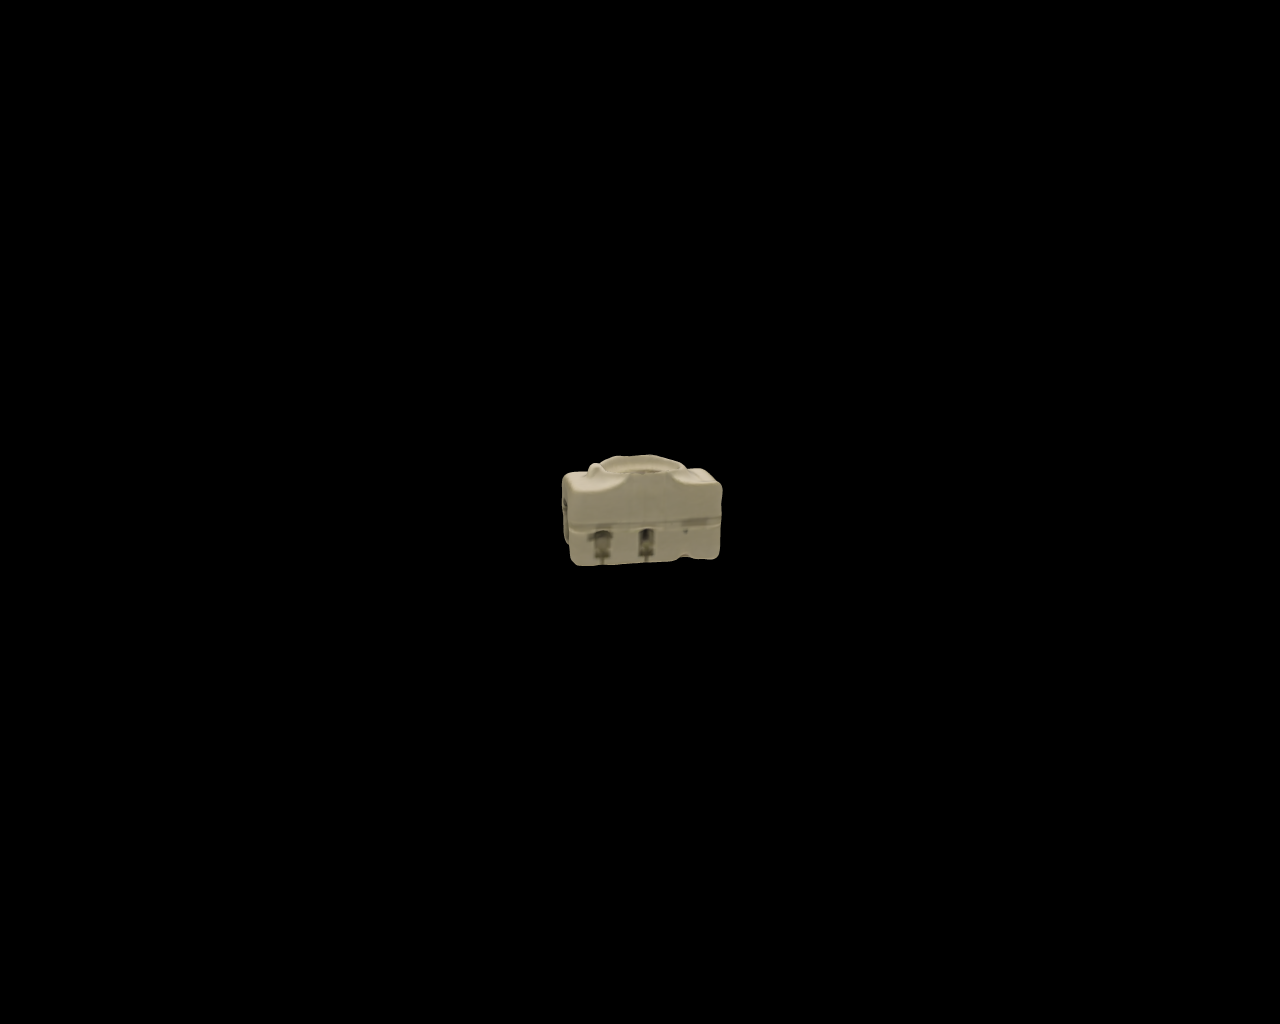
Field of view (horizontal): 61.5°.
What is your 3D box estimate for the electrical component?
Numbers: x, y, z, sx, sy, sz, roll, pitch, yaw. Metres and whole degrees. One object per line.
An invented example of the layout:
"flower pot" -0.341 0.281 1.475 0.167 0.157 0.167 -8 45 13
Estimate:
"electrical component" 0.001 -0.003 0.650 0.089 0.055 0.050 -3 16 -9
